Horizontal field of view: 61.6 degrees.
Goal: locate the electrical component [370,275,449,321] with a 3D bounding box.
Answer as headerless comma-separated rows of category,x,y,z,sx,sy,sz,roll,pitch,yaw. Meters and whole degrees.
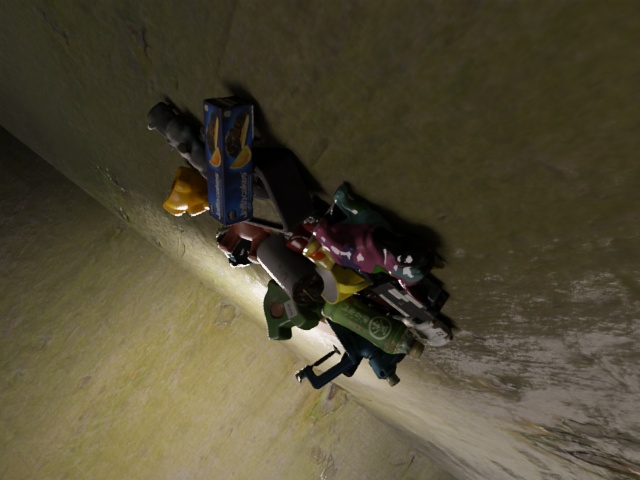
electrical component,0.171,0.097,1.009,0.115,0.058,0.134,37,162,-5

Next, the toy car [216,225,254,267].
toy car,-0.208,-0.008,1.387,0.161,0.109,0.103,55,-169,-49

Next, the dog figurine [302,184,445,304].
dog figurine,0.091,0.022,0.890,0.219,0.108,0.191,33,154,3

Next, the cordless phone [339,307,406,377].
cordless phone,0.133,0.270,1.305,0.146,0.184,0.089,45,156,-22

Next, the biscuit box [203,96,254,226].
biscuit box,-0.148,-0.126,0.877,0.063,0.059,0.202,32,129,43

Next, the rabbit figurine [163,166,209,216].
rabbit figurine,-0.270,-0.107,1.293,0.173,0.122,0.162,30,157,-25

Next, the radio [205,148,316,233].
radio,-0.117,-0.098,0.989,0.230,0.073,0.131,13,132,50

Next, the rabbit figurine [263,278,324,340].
rabbit figurine,-0.052,0.143,1.211,0.170,0.121,0.159,7,-131,-57

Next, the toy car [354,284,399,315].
toy car,0.109,0.115,1.176,0.089,0.053,0.202,37,167,-18

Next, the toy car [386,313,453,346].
toy car,0.208,0.187,1.161,0.073,0.056,0.202,42,162,-16

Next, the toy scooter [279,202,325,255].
toy scooter,-0.002,-0.003,1.064,0.135,0.075,0.184,38,158,-8

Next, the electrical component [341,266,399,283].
electrical component,0.095,0.037,0.972,0.119,0.075,0.047,27,162,42

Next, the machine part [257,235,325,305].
machine part,-0.065,0.060,1.118,0.243,0.079,0.079,44,173,47

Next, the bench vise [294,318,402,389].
bench vise,0.061,0.259,1.192,0.223,0.241,0.129,56,175,11

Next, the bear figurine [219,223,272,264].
bear figurine,-0.176,-0.045,1.204,0.120,0.132,0.195,18,163,13

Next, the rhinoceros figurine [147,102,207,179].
rhinoceros figurine,-0.261,-0.197,1.082,0.190,0.073,0.112,44,172,-27

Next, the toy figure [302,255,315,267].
toy figure,-0.052,0.069,1.323,0.180,0.089,0.082,58,-170,-27
